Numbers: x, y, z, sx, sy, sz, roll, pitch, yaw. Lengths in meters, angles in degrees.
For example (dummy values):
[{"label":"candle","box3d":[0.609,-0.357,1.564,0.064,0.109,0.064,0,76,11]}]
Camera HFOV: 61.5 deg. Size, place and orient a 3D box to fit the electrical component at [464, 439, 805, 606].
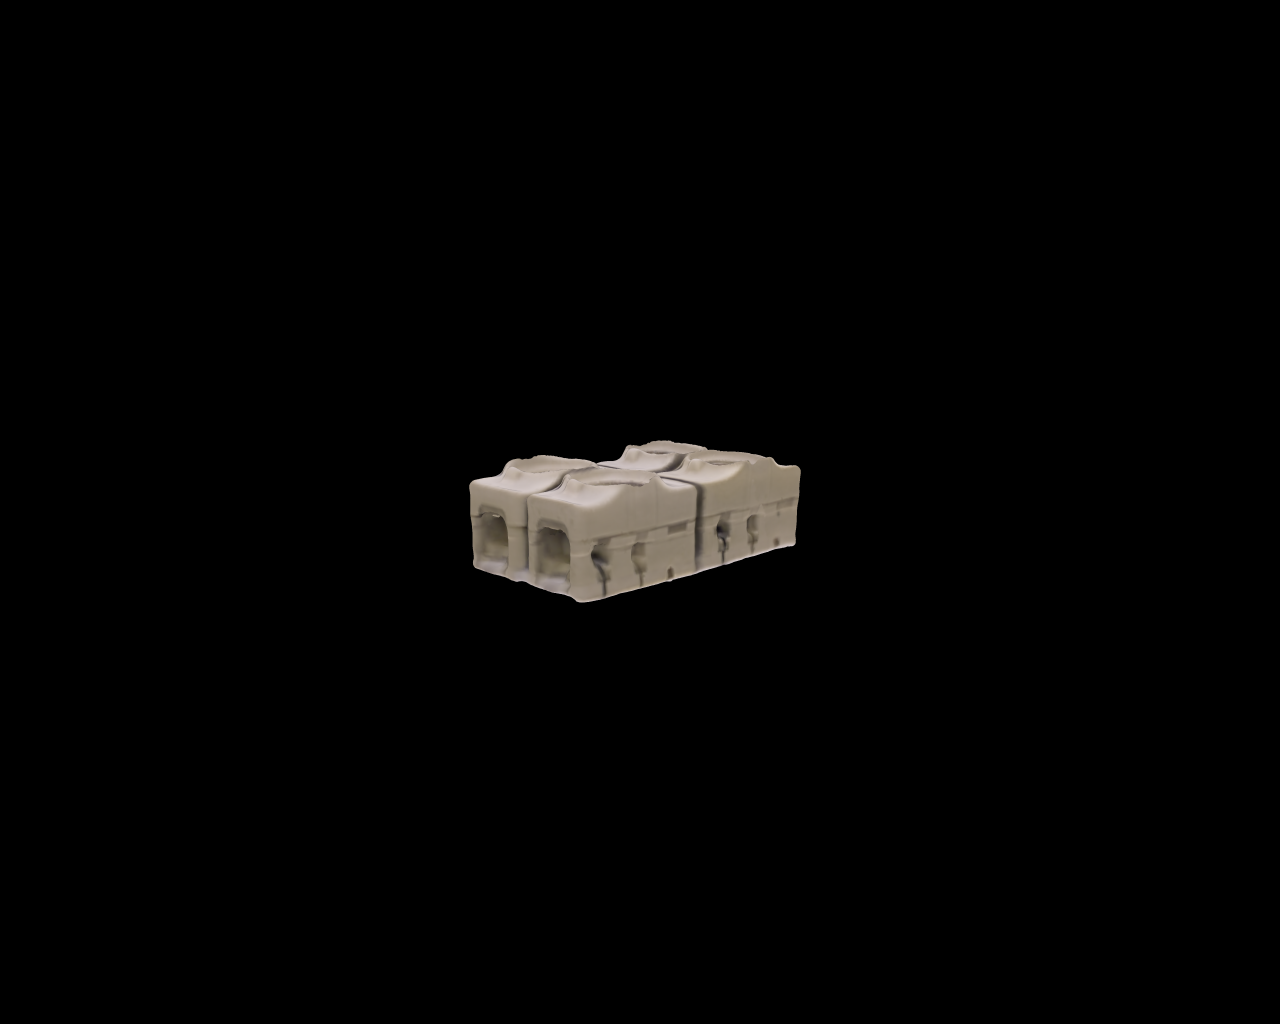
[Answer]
[{"label":"electrical component","box3d":[0.001,-0.003,0.650,0.186,0.060,0.105,-11,17,-42]}]
